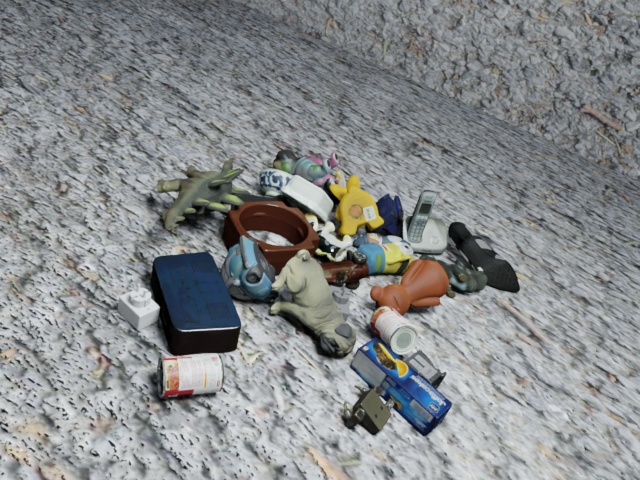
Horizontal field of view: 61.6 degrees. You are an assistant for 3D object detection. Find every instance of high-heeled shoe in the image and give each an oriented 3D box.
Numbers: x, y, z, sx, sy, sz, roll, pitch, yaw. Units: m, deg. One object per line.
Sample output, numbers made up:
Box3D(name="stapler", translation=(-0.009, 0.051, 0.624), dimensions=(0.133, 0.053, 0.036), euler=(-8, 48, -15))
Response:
Box3D(name="high-heeled shoe", translation=(0.461, 0.047, 1.525), dimensions=(0.248, 0.086, 0.145), euler=(44, 13, -10))

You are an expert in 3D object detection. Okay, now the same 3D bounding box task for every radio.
Box3D(name="radio", translation=(-0.252, 0.122, 1.066), dimensions=(0.131, 0.073, 0.230), euler=(-3, 38, -29))

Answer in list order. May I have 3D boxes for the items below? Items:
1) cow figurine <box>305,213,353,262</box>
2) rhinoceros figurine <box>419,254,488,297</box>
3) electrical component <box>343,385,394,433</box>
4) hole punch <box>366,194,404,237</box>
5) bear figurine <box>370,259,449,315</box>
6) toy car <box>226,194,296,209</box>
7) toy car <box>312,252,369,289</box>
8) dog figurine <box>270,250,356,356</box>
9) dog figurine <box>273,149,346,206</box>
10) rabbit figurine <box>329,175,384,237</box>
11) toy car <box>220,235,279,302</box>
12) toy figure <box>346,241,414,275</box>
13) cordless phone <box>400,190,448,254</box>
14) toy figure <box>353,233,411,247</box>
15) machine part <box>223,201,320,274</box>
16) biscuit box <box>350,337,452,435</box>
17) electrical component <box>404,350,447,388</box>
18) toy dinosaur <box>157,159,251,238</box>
Box3D(name="cow figurine", translation=(-0.004, -0.003, 1.380), dimensions=(0.168, 0.068, 0.098), euler=(37, 43, 27))
Box3D(name="rhinoceros figurine", translation=(0.347, 0.095, 1.415), dimensions=(0.190, 0.073, 0.112), euler=(16, 23, -2))
Box3D(name="electrical component", translation=(0.088, 0.310, 0.993), dimensions=(0.078, 0.045, 0.102), euler=(51, 39, -4))
Box3D(name="hole punch", translation=(0.183, -0.062, 1.521), dimensions=(0.092, 0.115, 0.142), euler=(8, 34, -3))
Box3D(name="bear figurine", translation=(0.205, 0.128, 1.275), dimensions=(0.196, 0.132, 0.120), euler=(-28, 87, -14))
Box3D(name="toy car", translation=(-0.162, -0.087, 1.429), dimensions=(0.202, 0.056, 0.074), euler=(7, 41, -16))
Box3D(name="toy car", translation=(0.029, 0.080, 1.250), dimensions=(0.202, 0.089, 0.053), euler=(-4, 36, -33))
Box3D(name="dog figurine", translation=(0.006, 0.129, 1.103), dimensions=(0.191, 0.172, 0.121), euler=(29, 44, 27))
Box3D(name="dog figurine", translation=(-0.045, -0.181, 1.592), dimensions=(0.219, 0.191, 0.108), euler=(-5, 27, 28))
Box3D(name="rabbit figurine", translation=(0.086, -0.088, 1.479), dimensions=(0.173, 0.122, 0.162), euler=(-50, 115, -89))
Box3D(name="toy car", translation=(-0.158, 0.074, 1.144), dimensions=(0.103, 0.161, 0.109), euler=(-22, 48, 7))
Box3D(name="toy figure", translation=(0.155, 0.049, 1.371), dimensions=(0.180, 0.089, 0.082), euler=(-8, 53, -22))
Box3D(name="cordless phone", translation=(0.306, -0.056, 1.503), dimensions=(0.146, 0.184, 0.089), euler=(5, 31, -20))
Box3D(name="toy figure", translation=(0.166, 0.011, 1.454), dimensions=(0.154, 0.057, 0.064), euler=(13, -5, -7))
Box3D(name="machine part", translation=(-0.121, -0.006, 1.304), dimensions=(0.201, 0.087, 0.202), euler=(-4, 38, -32))
Box3D(name="biscuit box", translation=(0.156, 0.282, 1.049), dimensions=(0.203, 0.059, 0.063), euler=(39, 38, 27))
Box3D(name="electrical component", translation=(0.191, 0.263, 1.107), dimensions=(0.075, 0.047, 0.119), euler=(-16, 48, -43))
Box3D(name="toy dinosaur", translation=(-0.283, -0.108, 1.275), dimensions=(0.199, 0.104, 0.471), euler=(-7, 27, 18))
